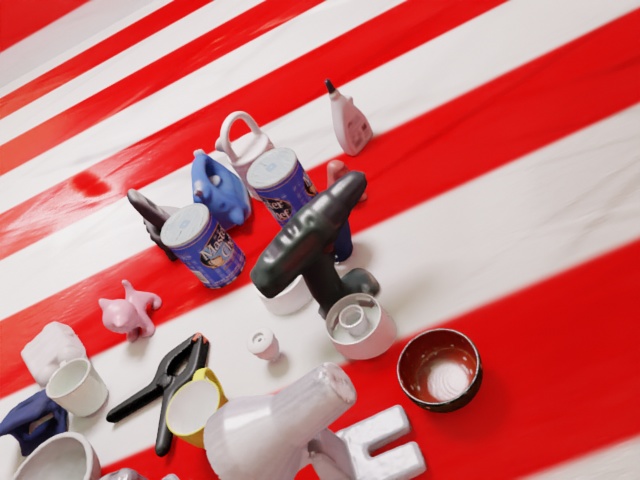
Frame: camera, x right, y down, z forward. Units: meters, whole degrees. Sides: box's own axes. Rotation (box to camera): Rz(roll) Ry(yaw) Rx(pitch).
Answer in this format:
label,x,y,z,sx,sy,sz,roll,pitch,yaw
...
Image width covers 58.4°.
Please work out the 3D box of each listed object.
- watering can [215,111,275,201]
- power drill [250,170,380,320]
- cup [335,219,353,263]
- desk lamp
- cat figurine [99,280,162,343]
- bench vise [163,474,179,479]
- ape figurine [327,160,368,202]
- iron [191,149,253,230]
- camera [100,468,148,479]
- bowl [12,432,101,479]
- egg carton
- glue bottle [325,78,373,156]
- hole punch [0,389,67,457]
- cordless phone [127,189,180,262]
label,x,y,z,sx,sy,sz,roll,pitch,yaw
watering can,-0.149,-0.179,1.193,0.172,0.195,0.101,-4,49,28
power drill,0.012,0.027,0.892,0.230,0.209,0.075,-39,42,-6
cup,0.009,0.004,1.001,0.118,0.095,0.091,-37,42,-5
desk lamp,-0.005,0.240,0.700,0.203,0.214,0.117,-28,42,6
cat figurine,-0.369,0.134,1.093,0.067,0.118,0.127,-19,44,16
bench vise,-0.154,0.353,0.682,0.206,0.220,0.121,5,54,34
ape figurine,0.042,-0.114,1.092,0.076,0.092,0.078,-7,48,26
iron,-0.235,-0.121,1.231,0.118,0.142,0.258,-27,42,7
camera,-0.314,0.415,0.810,0.136,0.101,0.143,-26,42,8
bowl,-0.406,0.397,0.903,0.167,0.075,0.167,-17,45,18
egg carton,-0.521,0.230,1.132,0.107,0.070,0.149,-48,44,-16
glue bottle,0.049,-0.256,1.159,0.037,0.174,0.078,23,65,43
hole punch,-0.525,0.319,1.035,0.108,0.091,0.101,-29,42,4
cordless phone,-0.341,-0.058,1.204,0.094,0.186,0.147,-40,42,-7
